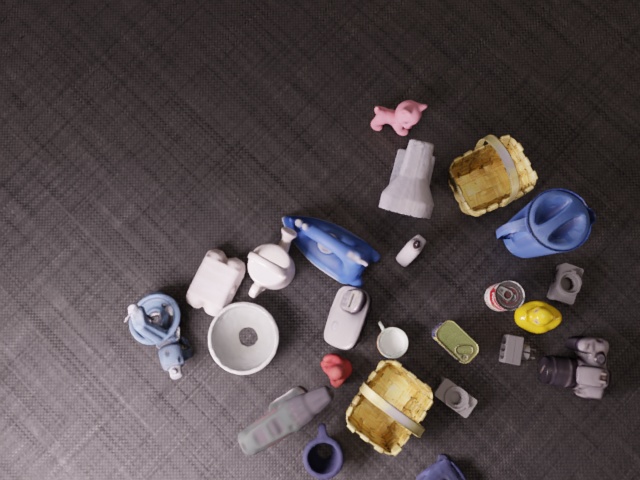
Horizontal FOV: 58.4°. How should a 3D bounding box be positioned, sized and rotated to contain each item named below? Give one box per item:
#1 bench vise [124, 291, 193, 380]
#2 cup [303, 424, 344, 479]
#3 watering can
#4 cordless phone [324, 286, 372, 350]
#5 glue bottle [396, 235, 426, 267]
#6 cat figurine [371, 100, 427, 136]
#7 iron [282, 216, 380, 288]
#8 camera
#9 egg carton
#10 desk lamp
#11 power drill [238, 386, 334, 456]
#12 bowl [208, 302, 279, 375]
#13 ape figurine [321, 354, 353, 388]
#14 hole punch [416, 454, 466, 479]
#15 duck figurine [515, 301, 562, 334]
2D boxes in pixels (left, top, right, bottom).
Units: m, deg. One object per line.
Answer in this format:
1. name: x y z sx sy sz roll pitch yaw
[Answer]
1. bench vise: -0.354 0.205 1.289 0.121 0.220 0.207 -41 82 -4
2. cup: 0.008 0.473 1.303 0.091 0.095 0.118 -4 82 1
3. watering can: -0.113 0.051 1.318 0.101 0.194 0.173 9 82 3
4. cordless phone: 0.065 0.176 1.299 0.094 0.185 0.148 16 82 4
5. glue bottle: 0.216 0.019 1.324 0.037 0.173 0.078 39 85 7
6. cat figurine: 0.193 -0.308 1.400 0.127 0.118 0.067 9 82 3
7. iron: 0.012 0.005 1.348 0.258 0.141 0.119 31 84 6
8. camera: 0.582 0.289 1.311 0.136 0.101 0.143 7 82 3
9. egg carton: -0.249 0.103 1.377 0.107 0.069 0.150 24 83 5
10. desk lamp: 0.209 -0.137 1.327 0.118 0.213 0.203 13 82 4
11. power drill: -0.067 0.383 1.261 0.229 0.208 0.075 -33 82 -3
12. bowl: -0.176 0.231 1.353 0.167 0.075 0.167 0 82 2
13. ape figurine: 0.038 0.304 1.328 0.076 0.092 0.078 1 82 2
14. hole punch: 0.281 0.555 1.286 0.101 0.091 0.108 -36 82 -3
15. duck figurine: 0.517 0.180 1.336 0.104 0.086 0.077 3 82 2
